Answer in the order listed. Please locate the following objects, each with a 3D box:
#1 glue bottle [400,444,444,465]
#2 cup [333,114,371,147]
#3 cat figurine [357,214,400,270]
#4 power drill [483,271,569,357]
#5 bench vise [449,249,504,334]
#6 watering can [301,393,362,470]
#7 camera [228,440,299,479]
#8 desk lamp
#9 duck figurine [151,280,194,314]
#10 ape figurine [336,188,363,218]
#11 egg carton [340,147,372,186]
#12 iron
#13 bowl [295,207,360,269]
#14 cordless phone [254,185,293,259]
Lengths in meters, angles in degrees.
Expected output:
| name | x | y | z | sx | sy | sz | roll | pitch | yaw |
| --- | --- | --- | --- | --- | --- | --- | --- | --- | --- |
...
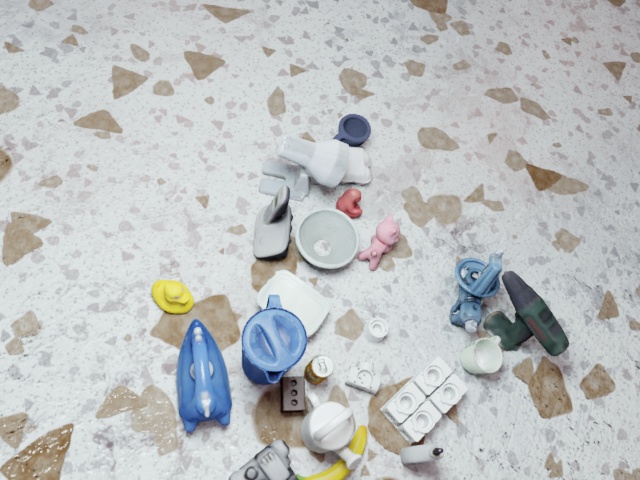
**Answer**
| name | x | y | z | sx | sy | sz | roll | pitch | yaw |
| --- | --- | --- | --- | --- | --- | --- | --- | --- | --- |
| glue bottle | 0.236 | 0.470 | 1.261 | 0.078 | 0.173 | 0.037 | -2 | 67 | -12 |
| cup | 0.078 | -0.284 | 1.594 | 0.118 | 0.095 | 0.091 | -32 | 77 | -22 |
| cat figurine | 0.161 | 0.001 | 1.477 | 0.067 | 0.117 | 0.128 | 35 | 65 | 5 |
| power drill | 0.493 | 0.196 | 1.413 | 0.076 | 0.208 | 0.229 | -38 | 79 | -23 |
| bench vise | 0.405 | 0.122 | 1.420 | 0.121 | 0.219 | 0.207 | -1 | 67 | -12 |
| watering can | 0.028 | 0.407 | 1.233 | 0.173 | 0.194 | 0.101 | 35 | 65 | 5 |
| camera | -0.102 | 0.515 | 1.210 | 0.143 | 0.100 | 0.136 | -34 | 77 | -22 |
| desk lamp | -0.042 | -0.187 | 1.461 | 0.203 | 0.213 | 0.118 | 10 | 65 | -8 |
| duck figurine | -0.344 | 0.123 | 1.336 | 0.104 | 0.086 | 0.077 | 29 | 65 | 2 |
| ape figurine | 0.085 | -0.105 | 1.520 | 0.076 | 0.092 | 0.078 | 3 | 67 | -10 |
| egg carton | 0.068 | -0.203 | 1.572 | 0.150 | 0.069 | 0.107 | 3 | 67 | -11 |
| iron | -0.261 | 0.279 | 1.256 | 0.119 | 0.141 | 0.258 | -7 | 69 | -14 |
| bowl | 0.013 | 0.005 | 1.468 | 0.167 | 0.074 | 0.167 | 4 | 66 | -10 |
| cordless phone | -0.108 | -0.042 | 1.401 | 0.094 | 0.185 | 0.147 | 4 | 66 | -10 |
